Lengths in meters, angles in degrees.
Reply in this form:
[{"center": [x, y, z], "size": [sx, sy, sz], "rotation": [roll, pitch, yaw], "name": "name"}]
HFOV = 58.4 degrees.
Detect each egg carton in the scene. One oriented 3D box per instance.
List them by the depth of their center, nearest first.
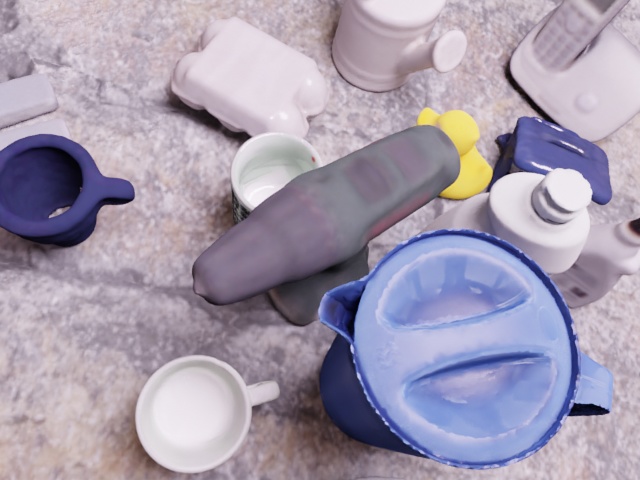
[{"center": [-0.069, -0.156, 0.584], "size": [0.150, 0.069, 0.107], "rotation": [29, 69, 3], "name": "egg carton"}]

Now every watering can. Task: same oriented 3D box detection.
[{"center": [0.081, -0.239, 0.569], "size": [0.173, 0.194, 0.101], "rotation": [38, 70, 6], "name": "watering can"}]

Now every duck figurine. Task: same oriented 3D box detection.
[{"center": [0.134, -0.094, 0.583], "size": [0.104, 0.086, 0.077], "rotation": [35, 70, 5], "name": "duck figurine"}]

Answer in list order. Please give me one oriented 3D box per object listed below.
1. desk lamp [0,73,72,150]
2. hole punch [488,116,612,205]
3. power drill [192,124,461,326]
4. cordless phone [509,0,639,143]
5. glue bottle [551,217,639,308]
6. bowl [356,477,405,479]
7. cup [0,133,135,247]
[{"center": [-0.338, -0.126, 0.458], "size": [0.203, 0.213, 0.118], "rotation": [-23, 75, -15], "name": "desk lamp"}, {"center": [0.239, -0.079, 0.590], "size": [0.108, 0.091, 0.101], "rotation": [23, 69, 1], "name": "hole punch"}, {"center": [0.004, 0.002, 0.464], "size": [0.230, 0.208, 0.075], "rotation": [-35, 78, -18], "name": "power drill"}, {"center": [0.297, -0.202, 0.592], "size": [0.094, 0.185, 0.147], "rotation": [-40, 80, -19], "name": "cordless phone"}, {"center": [0.250, 0.012, 0.515], "size": [0.078, 0.173, 0.037], "rotation": [36, 70, 6], "name": "glue bottle"}, {"center": [0.042, 0.271, 0.445], "size": [0.167, 0.074, 0.167], "rotation": [3, 70, -7], "name": "bowl"}, {"center": [-0.218, -0.032, 0.505], "size": [0.118, 0.095, 0.091], "rotation": [1, 70, -8], "name": "cup"}]
